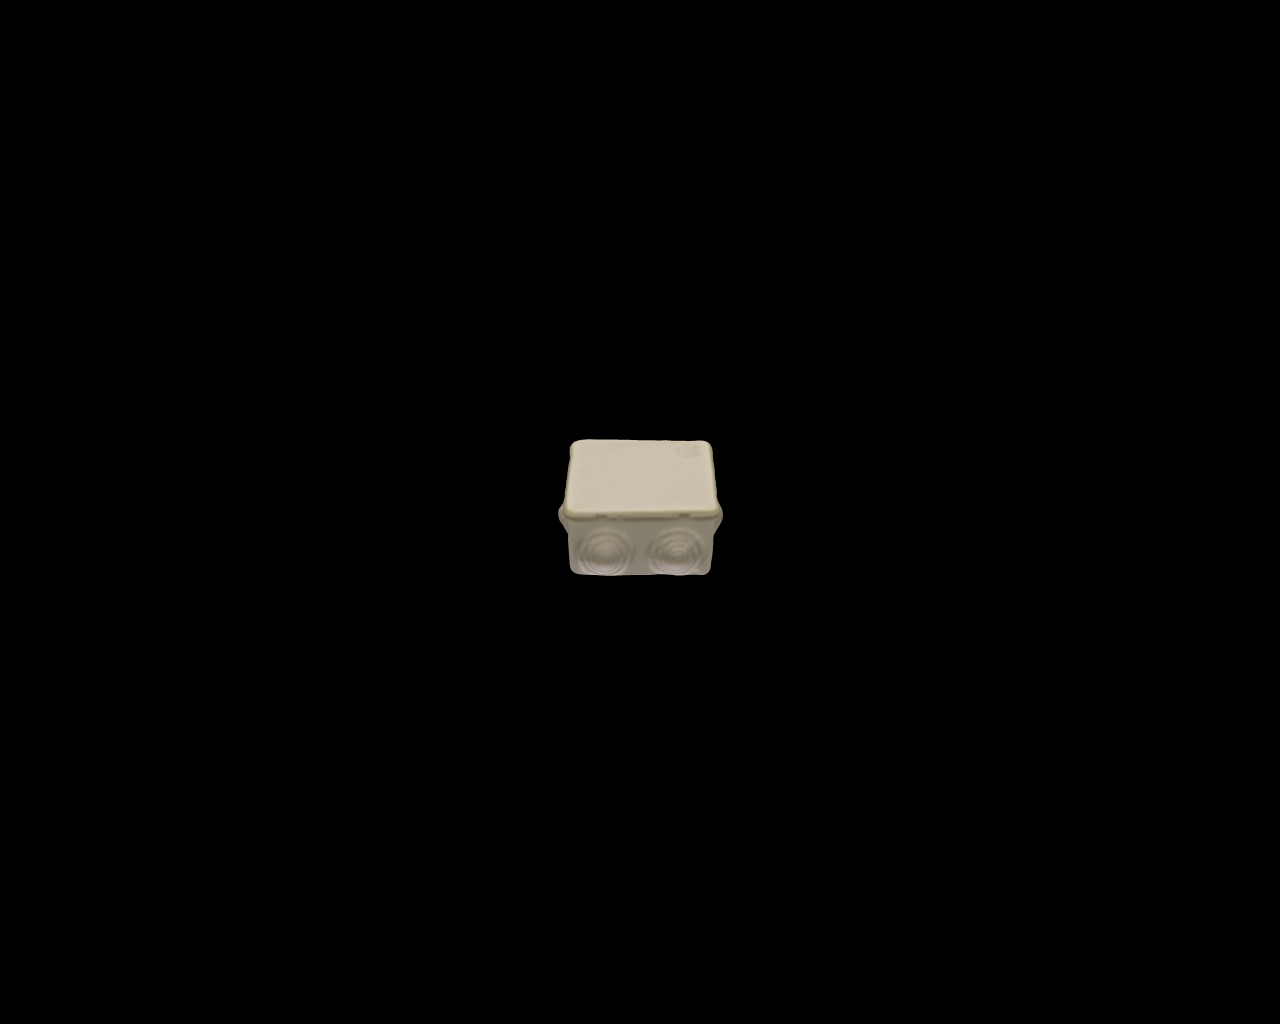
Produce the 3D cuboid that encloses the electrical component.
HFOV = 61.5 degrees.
[{"bbox_3d":[0.001,-0.003,0.650,0.100,0.048,0.100,0,32,0],"label":"electrical component"}]
